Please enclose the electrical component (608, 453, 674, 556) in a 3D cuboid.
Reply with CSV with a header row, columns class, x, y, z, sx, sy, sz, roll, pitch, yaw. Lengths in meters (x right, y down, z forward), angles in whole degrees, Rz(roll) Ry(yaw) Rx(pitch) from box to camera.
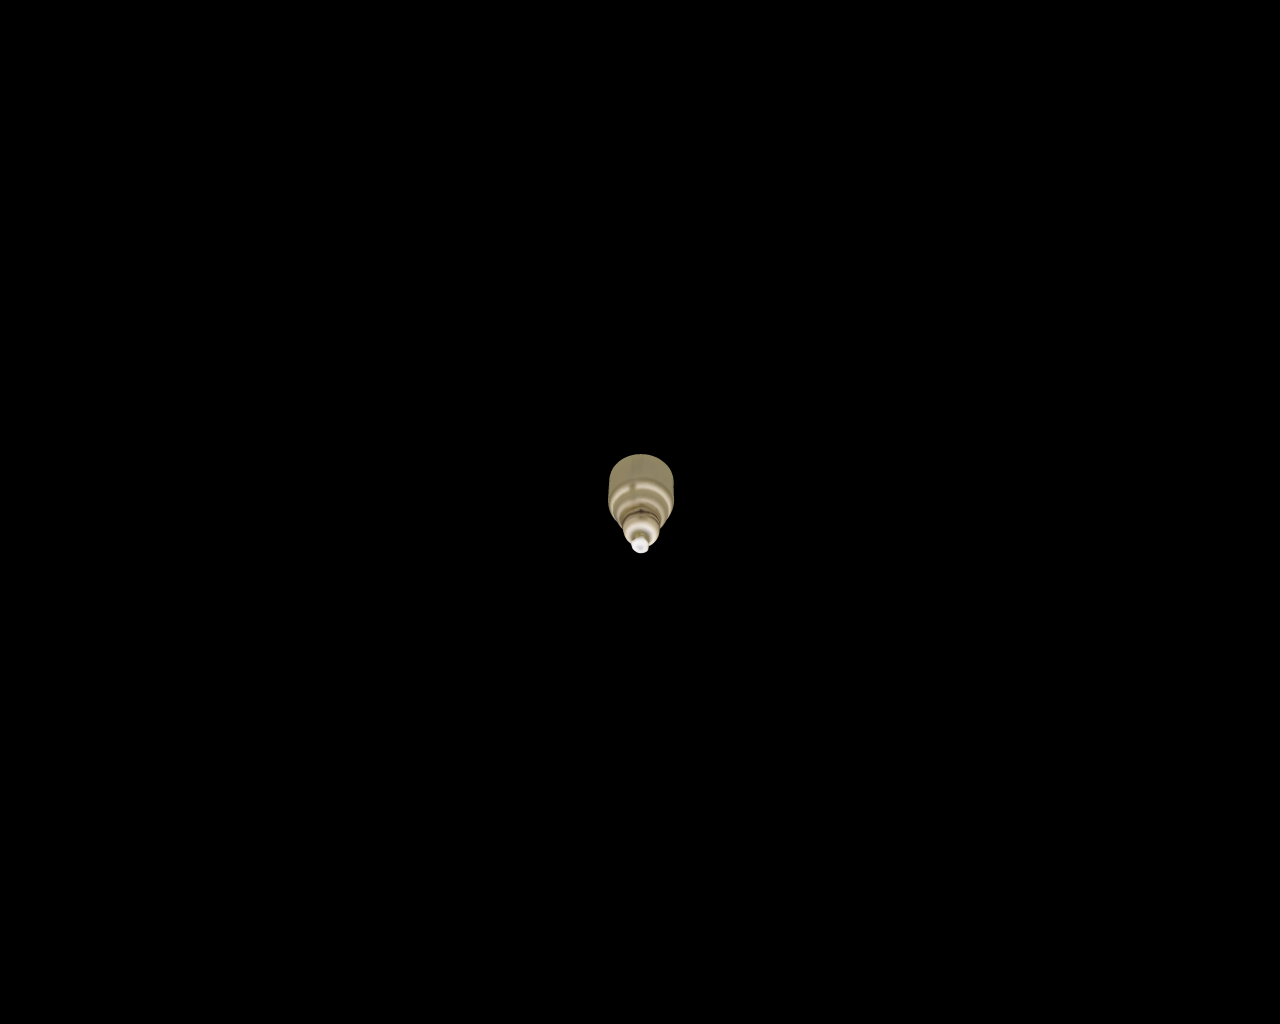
class,x,y,z,sx,sy,sz,roll,pitch,yaw
electrical component,0.001,-0.003,0.650,0.040,0.040,0.078,0,36,0
